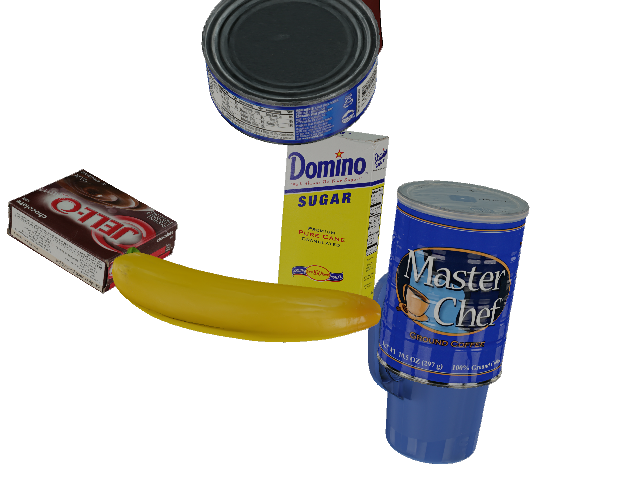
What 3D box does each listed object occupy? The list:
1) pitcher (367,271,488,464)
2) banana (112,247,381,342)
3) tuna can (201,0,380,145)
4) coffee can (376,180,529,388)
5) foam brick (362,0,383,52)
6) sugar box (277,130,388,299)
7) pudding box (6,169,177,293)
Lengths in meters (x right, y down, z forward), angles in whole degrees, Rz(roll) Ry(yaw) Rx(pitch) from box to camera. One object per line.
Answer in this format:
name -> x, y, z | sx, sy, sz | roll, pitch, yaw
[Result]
pitcher -> 0.130, 0.129, 1.222 | 0.149, 0.243, 0.145 | 7, 17, 7
banana -> -0.062, 0.033, 0.681 | 0.198, 0.037, 0.069 | 13, 33, 24
tuna can -> -0.014, -0.088, 0.524 | 0.086, 0.086, 0.034 | 0, -34, 1
coffee can -> 0.103, 0.032, 0.847 | 0.103, 0.140, 0.103 | 6, 16, -2
foam brick -> 0.013, -0.165, 0.801 | 0.053, 0.051, 0.078 | 16, -34, 18
sugar box -> 0.010, -0.019, 1.038 | 0.093, 0.176, 0.048 | 9, 16, 23
pudding box -> -0.192, -0.010, 0.900 | 0.114, 0.039, 0.089 | 26, 33, 22
